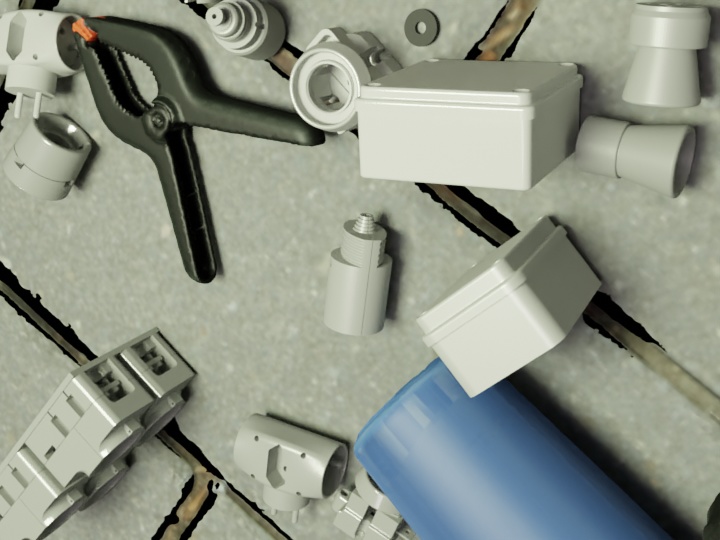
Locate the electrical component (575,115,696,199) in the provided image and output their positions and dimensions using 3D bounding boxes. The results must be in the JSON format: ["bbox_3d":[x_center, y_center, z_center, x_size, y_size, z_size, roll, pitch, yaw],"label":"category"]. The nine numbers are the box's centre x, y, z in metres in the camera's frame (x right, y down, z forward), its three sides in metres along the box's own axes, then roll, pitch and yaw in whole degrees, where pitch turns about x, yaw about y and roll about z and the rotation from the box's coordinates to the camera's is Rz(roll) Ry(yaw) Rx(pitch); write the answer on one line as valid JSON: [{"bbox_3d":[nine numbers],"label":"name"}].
[{"bbox_3d":[0.163,-0.071,0.645,0.065,0.044,0.044,16,112,28],"label":"electrical component"}]

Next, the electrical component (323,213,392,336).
[{"bbox_3d":[0.000,0.000,0.748,0.043,0.043,0.081,16,112,22],"label":"electrical component"}]

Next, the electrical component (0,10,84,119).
[{"bbox_3d":[-0.249,-0.154,0.819,0.077,0.043,0.079,4,84,26],"label":"electrical component"}]

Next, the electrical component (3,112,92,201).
[{"bbox_3d":[-0.242,-0.090,0.839,0.055,0.055,0.047,43,116,9],"label":"electrical component"}]

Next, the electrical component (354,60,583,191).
[{"bbox_3d":[0.068,-0.090,0.648,0.109,0.109,0.056,7,112,25],"label":"electrical component"}]

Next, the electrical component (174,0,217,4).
[{"bbox_3d":[-0.115,-0.211,0.744,0.040,0.040,0.046,17,119,22],"label":"electrical component"}]

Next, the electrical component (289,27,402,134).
[{"bbox_3d":[-0.010,-0.122,0.707,0.078,0.057,0.058,49,121,5],"label":"electrical component"}]

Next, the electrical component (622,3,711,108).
[{"bbox_3d":[0.176,-0.124,0.618,0.045,0.045,0.055,10,110,24],"label":"electrical component"}]

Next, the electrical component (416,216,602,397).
[{"bbox_3d":[0.093,0.020,0.666,0.078,0.113,0.057,-37,90,31],"label":"electrical component"}]

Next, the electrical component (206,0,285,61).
[{"bbox_3d":[-0.080,-0.164,0.721,0.040,0.078,0.040,1,94,19],"label":"electrical component"}]

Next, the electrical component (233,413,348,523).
[{"bbox_3d":[-0.055,0.158,0.826,0.077,0.043,0.079,16,112,22],"label":"electrical component"}]

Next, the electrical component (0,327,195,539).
[{"bbox_3d":[-0.222,0.141,0.870,0.060,0.105,0.186,46,120,7],"label":"electrical component"}]

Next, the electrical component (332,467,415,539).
[{"bbox_3d":[0.015,0.172,0.794,0.066,0.048,0.055,32,125,15],"label":"electrical component"}]
